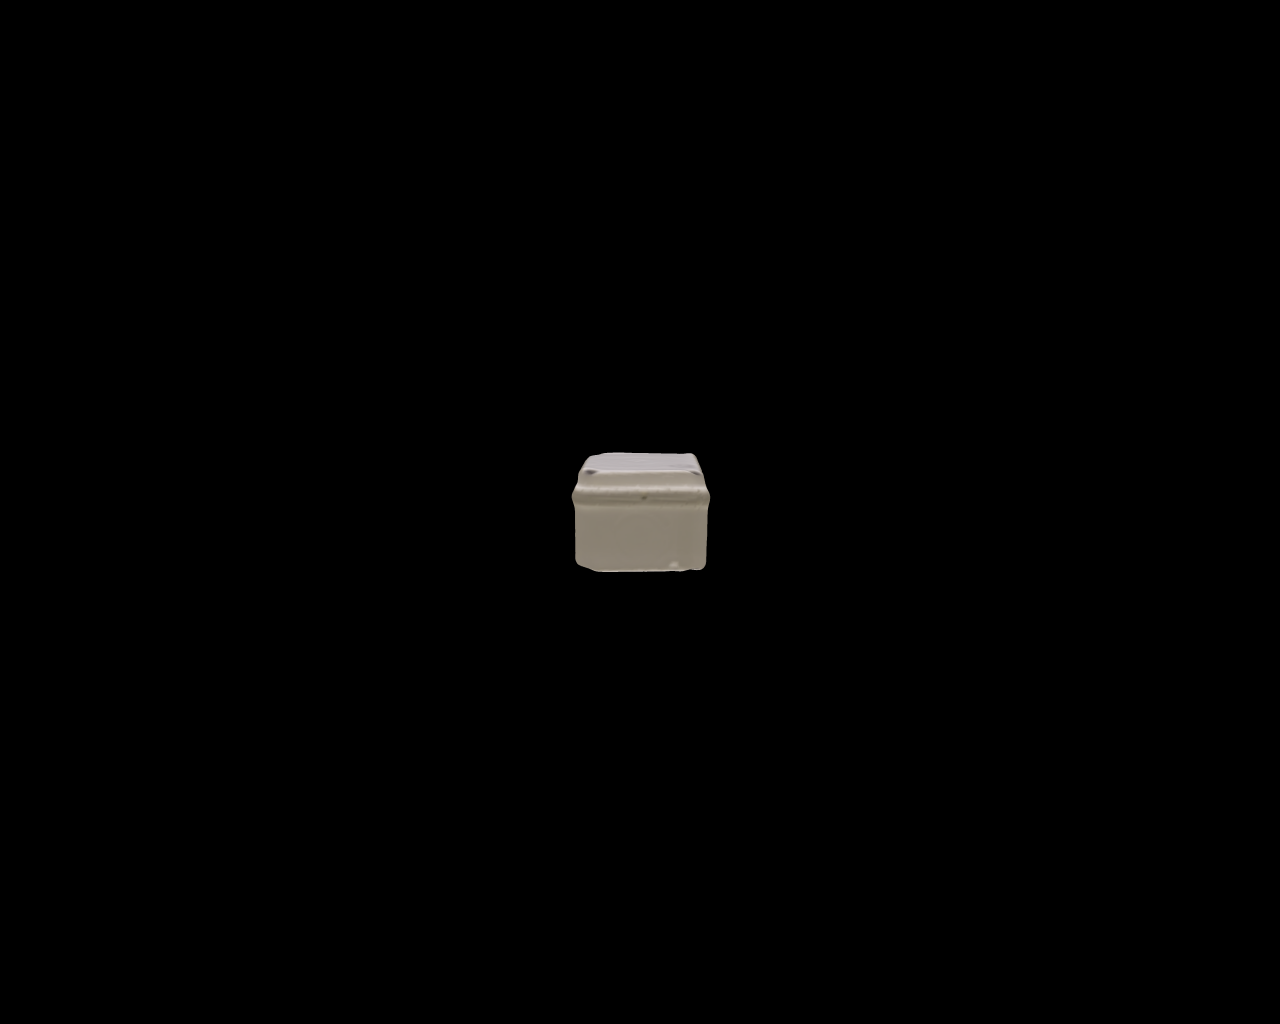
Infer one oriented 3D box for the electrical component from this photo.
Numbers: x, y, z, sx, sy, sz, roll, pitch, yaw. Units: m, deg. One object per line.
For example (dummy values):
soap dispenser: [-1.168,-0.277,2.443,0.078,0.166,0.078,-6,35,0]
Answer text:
electrical component: [0.001,-0.003,0.650,0.078,0.057,0.113,0,9,0]
